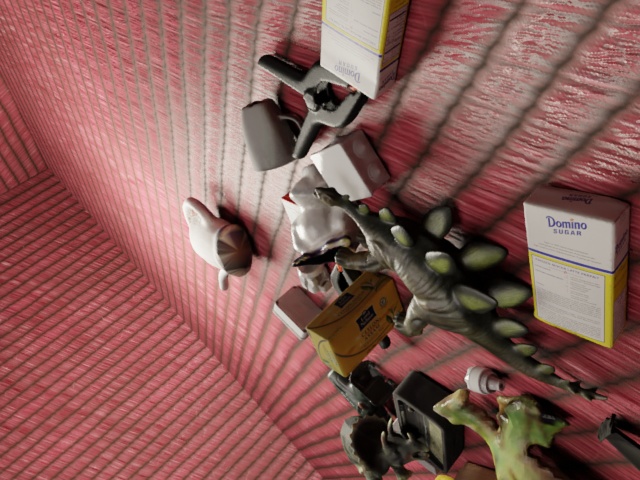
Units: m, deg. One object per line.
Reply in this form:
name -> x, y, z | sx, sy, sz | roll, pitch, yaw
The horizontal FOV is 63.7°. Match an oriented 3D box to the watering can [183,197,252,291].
watering can -> -0.263, 0.036, 1.386 | 0.105, 0.340, 0.226 | -39, 40, -27

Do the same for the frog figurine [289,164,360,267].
frog figurine -> 0.003, -0.044, 0.876 | 0.122, 0.162, 0.135 | 4, -27, -36

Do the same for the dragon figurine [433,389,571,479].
dragon figurine -> 0.359, 0.363, 0.828 | 0.124, 0.239, 0.412 | -32, 27, -30
